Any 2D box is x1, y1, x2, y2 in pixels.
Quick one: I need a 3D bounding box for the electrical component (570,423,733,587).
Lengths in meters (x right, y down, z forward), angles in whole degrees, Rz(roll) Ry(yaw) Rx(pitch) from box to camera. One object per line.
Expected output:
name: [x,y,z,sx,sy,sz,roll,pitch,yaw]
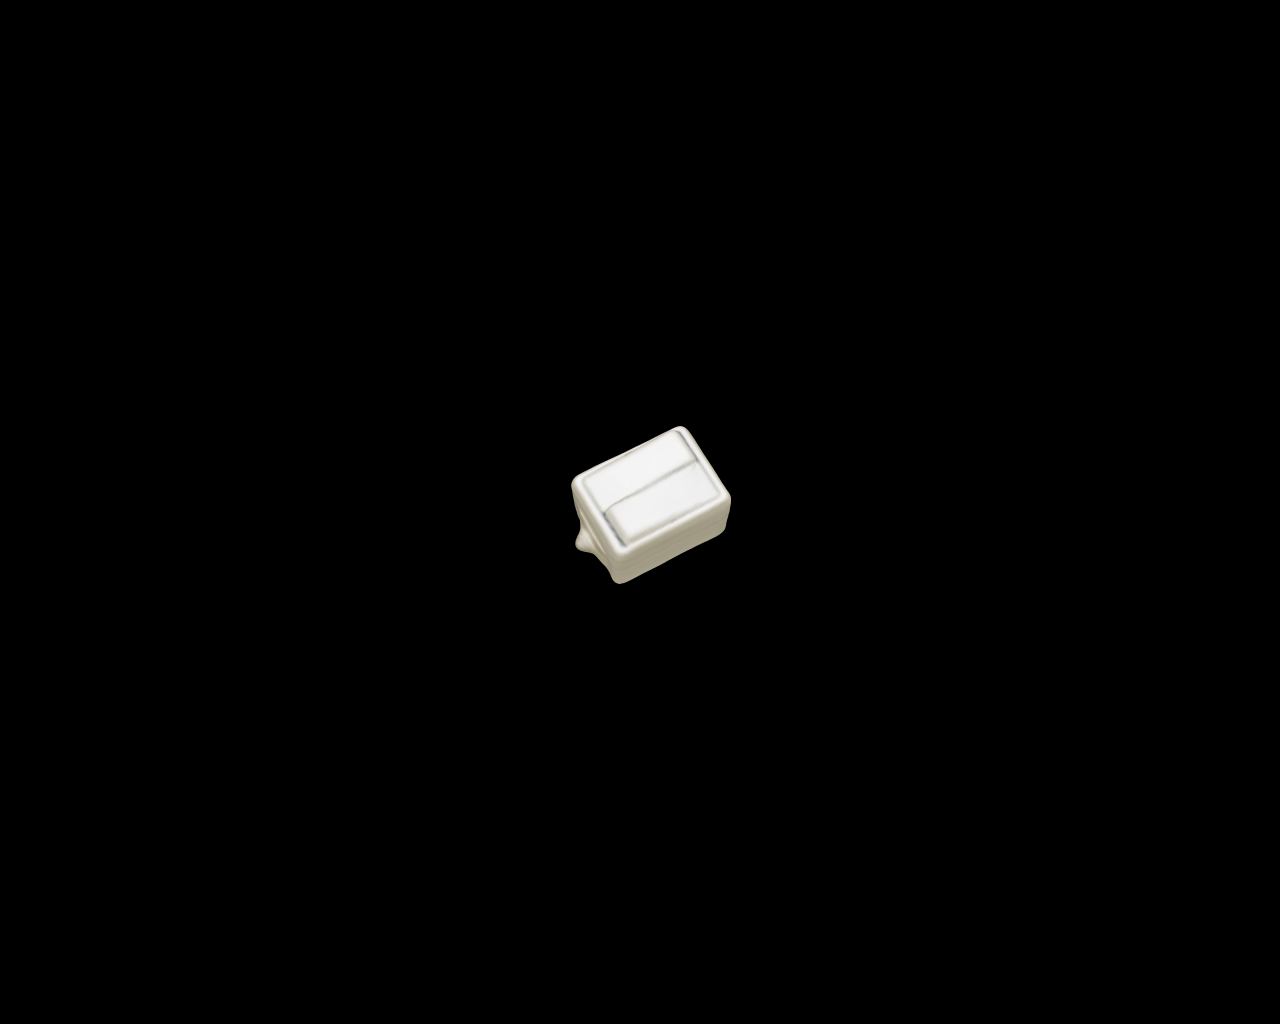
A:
electrical component: [0.001,-0.003,0.650,0.096,0.062,0.061,-26,-20,-11]
